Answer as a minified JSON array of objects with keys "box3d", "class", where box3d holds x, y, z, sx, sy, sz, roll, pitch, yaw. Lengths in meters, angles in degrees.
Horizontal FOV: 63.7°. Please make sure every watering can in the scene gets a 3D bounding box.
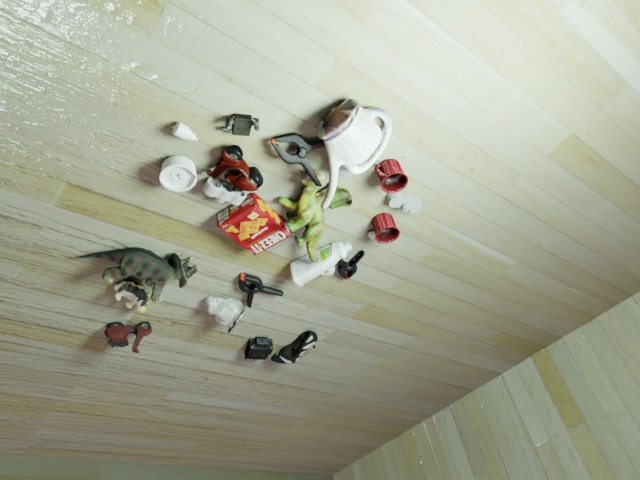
[{"box3d":[0.074,-0.269,1.533,0.348,0.105,0.221,-49,127,-3],"class":"watering can"}]

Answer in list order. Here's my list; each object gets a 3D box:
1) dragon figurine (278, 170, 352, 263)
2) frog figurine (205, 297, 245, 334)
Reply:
[{"box3d":[0.005,-0.089,1.777,0.242,0.125,0.402,-27,138,3],"class":"dragon figurine"},{"box3d":[-0.393,0.281,2.096,0.159,0.125,0.134,38,135,0],"class":"frog figurine"}]
